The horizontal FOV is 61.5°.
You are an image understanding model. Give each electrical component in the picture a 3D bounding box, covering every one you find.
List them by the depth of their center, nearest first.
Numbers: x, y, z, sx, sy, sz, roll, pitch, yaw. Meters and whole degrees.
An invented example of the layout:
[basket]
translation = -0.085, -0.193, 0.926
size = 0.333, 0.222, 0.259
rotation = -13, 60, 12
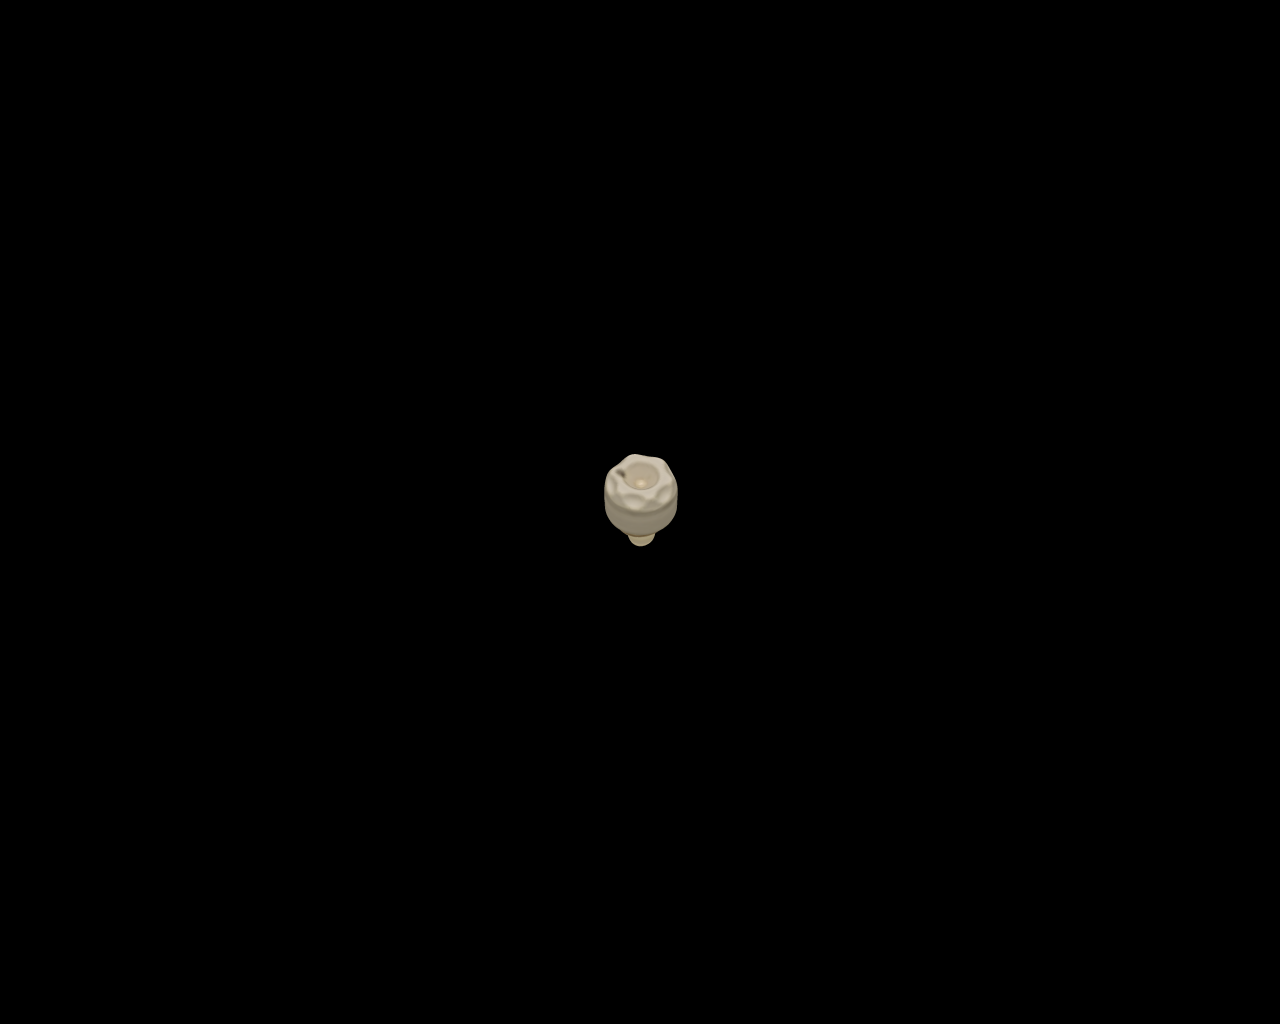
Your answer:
[electrical component]
translation = 0.001, -0.003, 0.650
size = 0.043, 0.043, 0.062
rotation = 0, -40, 0
